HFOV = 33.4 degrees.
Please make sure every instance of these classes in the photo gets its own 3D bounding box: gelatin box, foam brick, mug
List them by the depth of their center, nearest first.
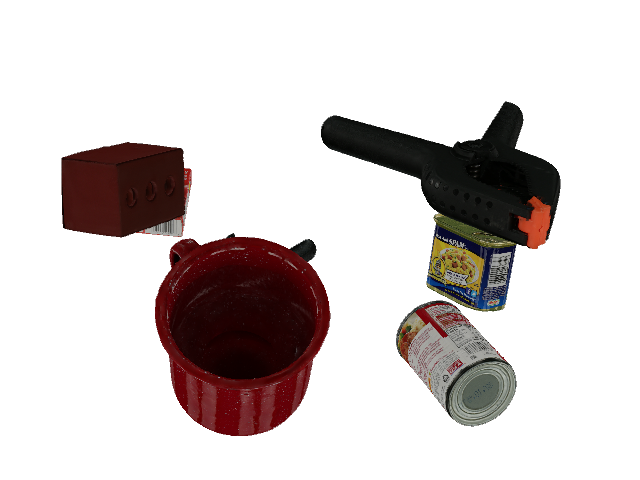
[{"bbox_3d":[-0.052,0.050,0.603,0.093,0.117,0.081,-31,-26,-22],"label":"mug"},{"bbox_3d":[-0.140,-0.038,0.764,0.051,0.053,0.078,9,18,27],"label":"foam brick"},{"bbox_3d":[-0.178,-0.043,1.071,0.089,0.073,0.030,6,-43,-2],"label":"gelatin box"}]

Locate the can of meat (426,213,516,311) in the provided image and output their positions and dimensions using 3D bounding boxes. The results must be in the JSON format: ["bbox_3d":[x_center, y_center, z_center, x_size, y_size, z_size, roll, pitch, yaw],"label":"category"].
[{"bbox_3d":[0.168,0.024,1.192,0.057,0.084,0.102,-8,24,-37],"label":"can of meat"}]

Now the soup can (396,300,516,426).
[{"bbox_3d":[0.118,0.106,0.931,0.068,0.068,0.102,0,26,-23],"label":"soup can"}]

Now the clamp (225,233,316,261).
[{"bbox_3d":[-0.075,0.046,1.250,0.120,0.039,0.171,-6,37,19],"label":"clamp"}]

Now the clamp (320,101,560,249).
[{"bbox_3d":[0.095,-0.052,0.750,0.164,0.036,0.210,-4,27,-10],"label":"clamp"}]
